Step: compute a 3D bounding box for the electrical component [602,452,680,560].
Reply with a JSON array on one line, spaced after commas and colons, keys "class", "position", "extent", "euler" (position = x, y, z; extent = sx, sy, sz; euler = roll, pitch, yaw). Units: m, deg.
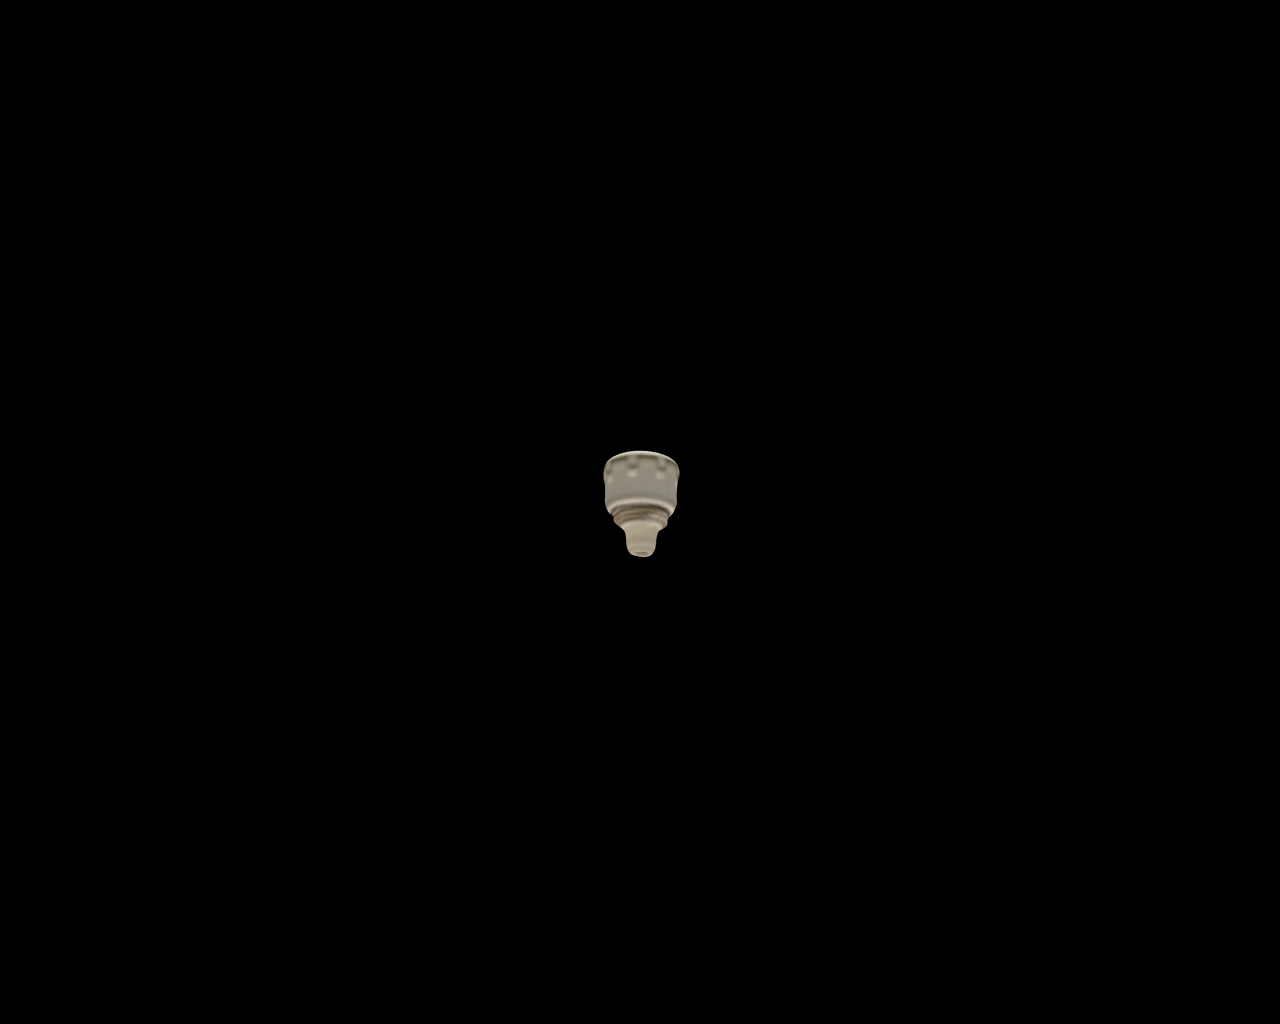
[{"class": "electrical component", "position": [0.001, -0.003, 0.650], "extent": [0.048, 0.062, 0.048], "euler": [0, -20, 0]}]
